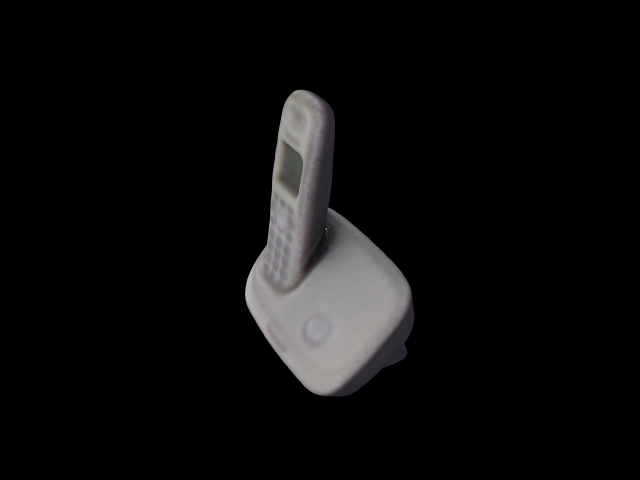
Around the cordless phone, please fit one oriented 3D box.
[{"bbox_3d":[0.004,0.001,0.400,0.094,0.185,0.147,-21,40,-26],"label":"cordless phone"}]
